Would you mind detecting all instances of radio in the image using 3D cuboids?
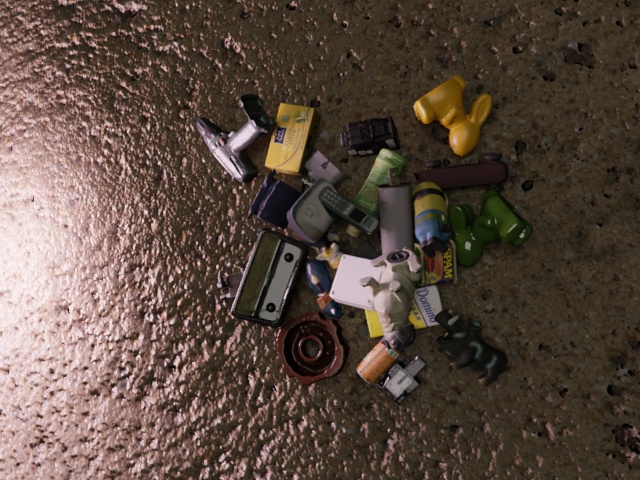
[{"bbox_3d":[-0.122,0.095,1.325,0.131,0.073,0.229,20,90,-6],"label":"radio"}]

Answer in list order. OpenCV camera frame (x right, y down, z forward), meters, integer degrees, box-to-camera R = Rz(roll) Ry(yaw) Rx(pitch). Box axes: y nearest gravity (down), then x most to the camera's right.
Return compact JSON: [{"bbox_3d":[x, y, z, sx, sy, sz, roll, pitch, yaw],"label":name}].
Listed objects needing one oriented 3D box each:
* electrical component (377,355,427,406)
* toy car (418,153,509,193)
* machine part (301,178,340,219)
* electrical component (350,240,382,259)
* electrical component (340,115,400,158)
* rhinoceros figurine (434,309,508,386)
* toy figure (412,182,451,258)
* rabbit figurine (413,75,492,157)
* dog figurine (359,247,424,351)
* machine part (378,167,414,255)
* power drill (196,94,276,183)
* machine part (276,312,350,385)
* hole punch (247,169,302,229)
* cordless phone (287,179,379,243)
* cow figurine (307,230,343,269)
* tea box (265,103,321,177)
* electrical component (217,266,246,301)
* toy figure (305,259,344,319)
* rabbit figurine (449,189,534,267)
[{"bbox_3d":[0.195,0.314,1.239,0.075,0.047,0.119,40,95,16],"label":"electrical component"},{"bbox_3d":[0.334,-0.149,1.253,0.202,0.053,0.089,-5,103,17],"label":"toy car"},{"bbox_3d":[0.012,-0.104,1.336,0.139,0.084,0.039,32,69,9],"label":"machine part"},{"bbox_3d":[0.116,0.033,1.310,0.094,0.021,0.063,-41,74,9],"label":"electrical component"},{"bbox_3d":[0.120,-0.246,1.295,0.134,0.115,0.058,-9,79,13],"label":"electrical component"},{"bbox_3d":[0.326,0.232,1.176,0.190,0.073,0.112,39,96,0],"label":"rhinoceros figurine"},{"bbox_3d":[0.247,-0.051,1.189,0.082,0.089,0.180,-8,46,18],"label":"toy figure"},{"bbox_3d":[0.320,-0.284,1.258,0.162,0.122,0.173,-29,90,2],"label":"rabbit figurine"},{"bbox_3d":[0.182,0.132,1.200,0.121,0.190,0.172,17,47,45],"label":"dog figurine"},{"bbox_3d":[0.176,-0.045,1.246,0.079,0.079,0.243,-1,105,16],"label":"machine part"},{"bbox_3d":[-0.218,-0.278,1.383,0.207,0.086,0.232,-40,78,34],"label":"power drill"},{"bbox_3d":[-0.017,0.261,1.304,0.180,0.056,0.179,-2,82,17],"label":"machine part"},{"bbox_3d":[-0.110,-0.094,1.348,0.092,0.115,0.142,31,93,9],"label":"hole punch"},{"bbox_3d":[0.030,-0.042,1.232,0.184,0.088,0.146,31,58,13],"label":"cordless phone"},{"bbox_3d":[-0.001,-0.004,1.308,0.068,0.098,0.167,-42,69,8],"label":"cow figurine"},{"bbox_3d":[-0.068,-0.254,1.375,0.098,0.068,0.169,11,88,17],"label":"tea box"},{"bbox_3d":[-0.218,0.110,1.386,0.102,0.045,0.078,-12,79,15],"label":"electrical component"},{"bbox_3d":[0.011,0.122,1.310,0.058,0.064,0.154,-33,76,51],"label":"toy figure"},{"bbox_3d":[0.357,-0.020,1.201,0.170,0.121,0.159,-46,69,22],"label":"rabbit figurine"}]
